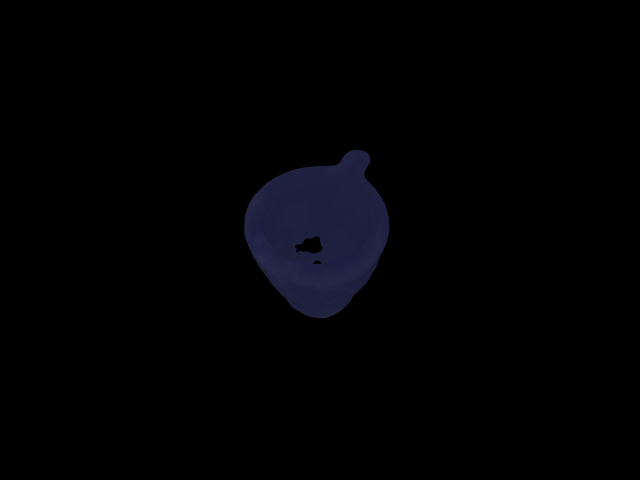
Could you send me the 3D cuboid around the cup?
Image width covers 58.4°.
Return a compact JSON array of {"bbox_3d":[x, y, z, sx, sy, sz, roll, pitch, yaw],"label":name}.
[{"bbox_3d":[0.004,0.001,0.400,0.091,0.095,0.118,21,58,14],"label":"cup"}]
